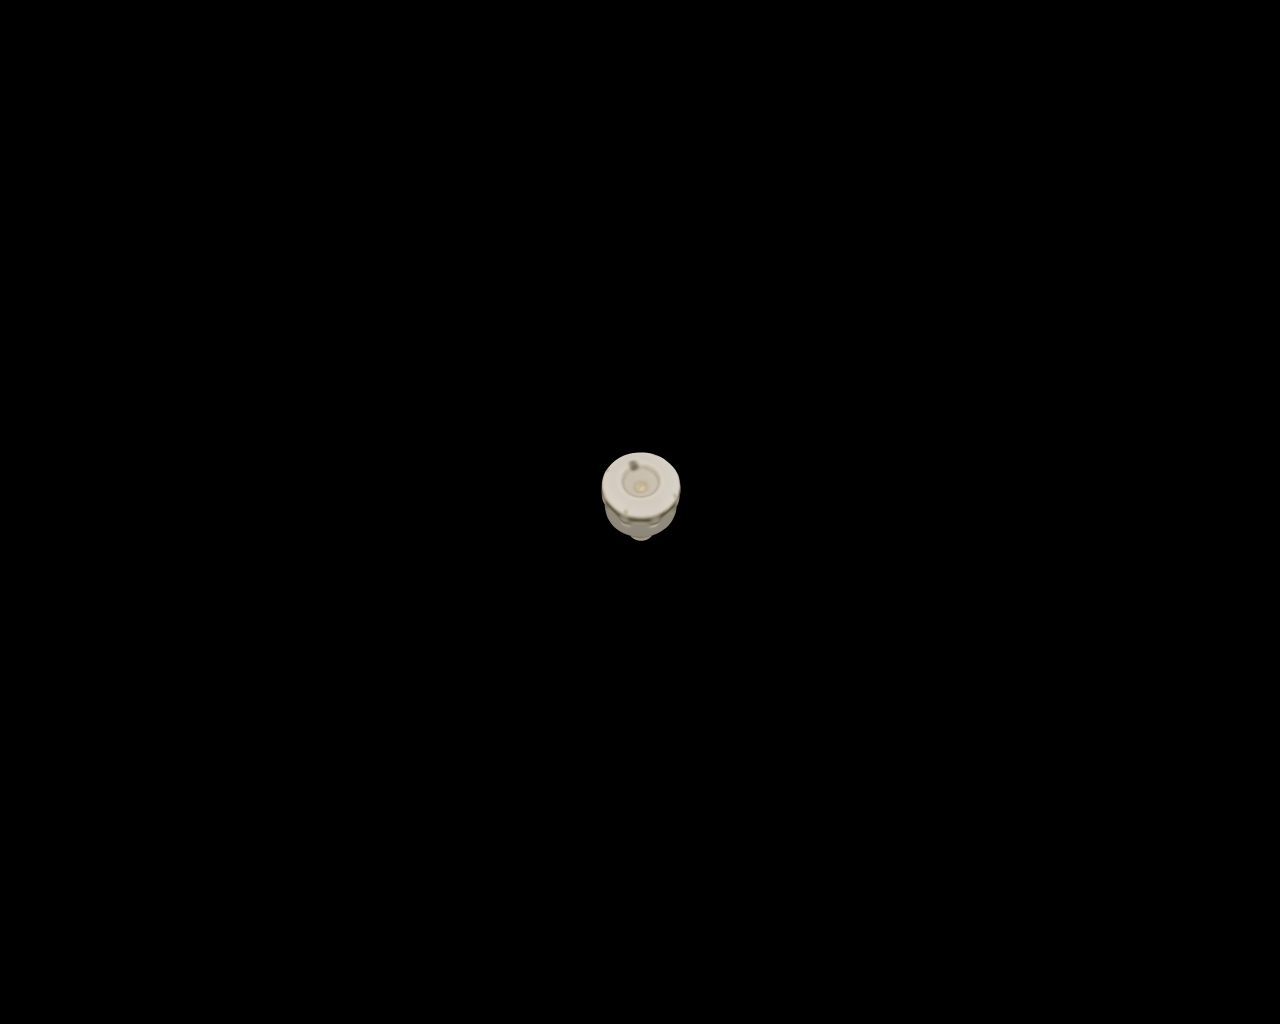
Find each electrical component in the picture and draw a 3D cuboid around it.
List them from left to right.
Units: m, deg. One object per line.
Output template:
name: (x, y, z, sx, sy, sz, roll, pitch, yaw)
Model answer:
electrical component: (0.001, -0.003, 0.650, 0.048, 0.048, 0.062, 0, -31, 0)
